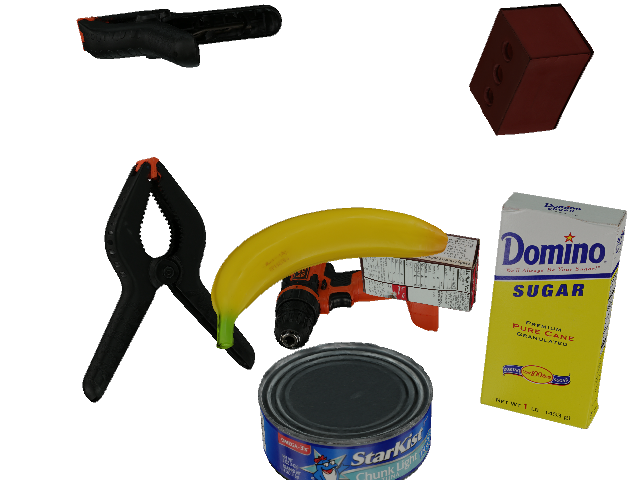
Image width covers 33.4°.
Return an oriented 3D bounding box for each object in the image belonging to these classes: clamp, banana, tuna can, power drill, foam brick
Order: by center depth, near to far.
[{"bbox_3d":[0.012,0.087,0.528,0.086,0.034,0.086,-2,26,1],"label":"tuna can"},{"bbox_3d":[0.146,-0.120,0.751,0.051,0.053,0.078,-10,-35,-19],"label":"foam brick"},{"bbox_3d":[-0.003,0.012,0.764,0.197,0.069,0.037,-23,-10,-23],"label":"banana"},{"bbox_3d":[-0.118,-0.167,0.851,0.172,0.039,0.120,15,25,39],"label":"clamp"},{"bbox_3d":[-0.133,0.033,0.948,0.164,0.210,0.036,0,-2,-34],"label":"clamp"},{"bbox_3d":[0.043,0.069,1.236,0.188,0.057,0.184,1,27,6],"label":"power drill"}]

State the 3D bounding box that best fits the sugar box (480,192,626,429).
[{"bbox_3d":[0.185,0.056,0.856,0.093,0.176,0.048,10,23,22],"label":"sugar box"}]

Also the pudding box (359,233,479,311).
[{"bbox_3d":[0.095,0.025,1.029,0.113,0.039,0.090,8,-30,10],"label":"pudding box"}]
